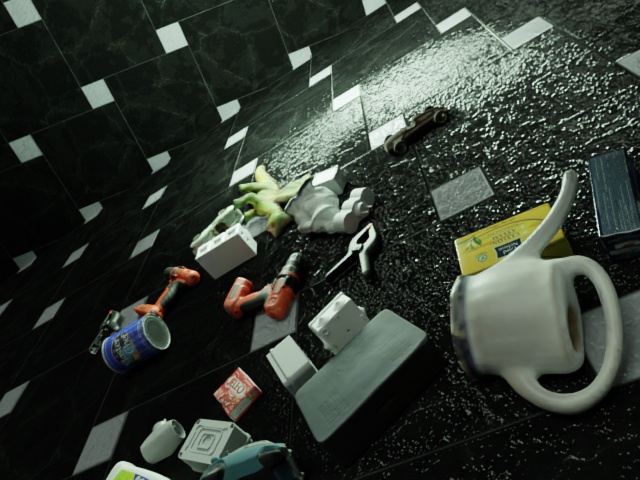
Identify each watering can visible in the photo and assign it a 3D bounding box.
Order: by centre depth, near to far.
[{"bbox_3d":[0.297,0.069,0.739,0.223,0.102,0.355,-15,53,33],"label":"watering can"}]

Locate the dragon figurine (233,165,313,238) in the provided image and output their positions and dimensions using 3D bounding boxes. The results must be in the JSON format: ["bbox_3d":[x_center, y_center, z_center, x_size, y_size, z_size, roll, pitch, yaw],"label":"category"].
[{"bbox_3d":[-0.130,-0.150,1.610,0.242,0.119,0.420,-8,38,15],"label":"dragon figurine"}]

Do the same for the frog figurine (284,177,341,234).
[{"bbox_3d":[0.004,-0.067,1.333,0.161,0.120,0.139,34,60,24],"label":"frog figurine"}]
